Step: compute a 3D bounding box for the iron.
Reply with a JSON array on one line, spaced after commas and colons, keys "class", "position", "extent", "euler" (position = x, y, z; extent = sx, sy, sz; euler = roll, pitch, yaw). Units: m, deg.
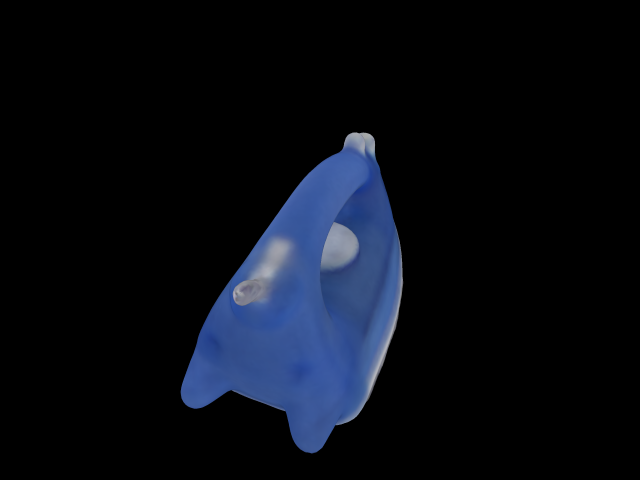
[{"class": "iron", "position": [0.004, 0.001, 0.400], "extent": [0.118, 0.141, 0.258], "euler": [15, 46, 15]}]
